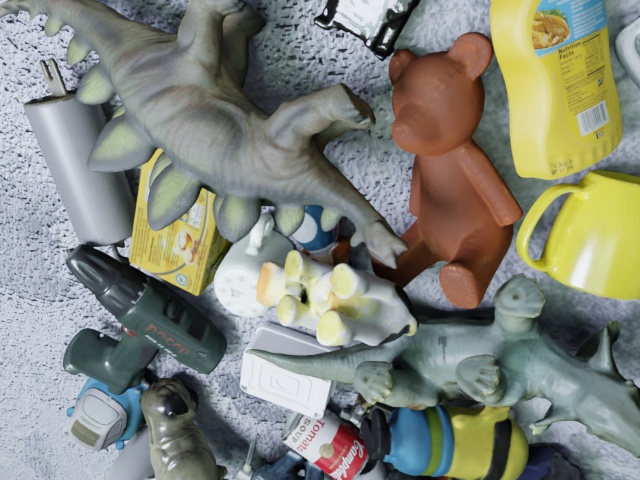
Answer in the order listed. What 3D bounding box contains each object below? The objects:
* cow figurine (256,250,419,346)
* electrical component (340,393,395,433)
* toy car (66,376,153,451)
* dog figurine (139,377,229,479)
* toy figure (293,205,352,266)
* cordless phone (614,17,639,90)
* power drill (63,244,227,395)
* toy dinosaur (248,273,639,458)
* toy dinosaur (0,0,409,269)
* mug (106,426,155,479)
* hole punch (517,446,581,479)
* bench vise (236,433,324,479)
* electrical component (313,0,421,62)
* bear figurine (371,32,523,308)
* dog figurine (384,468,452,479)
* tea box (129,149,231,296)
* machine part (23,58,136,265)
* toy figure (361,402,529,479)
[{"bbox_3d":[0.010,0.052,0.500,0.167,0.098,0.068,11,88,56],"label":"cow figurine"},{"bbox_3d":[0.080,0.226,0.667,0.102,0.045,0.078,28,122,4],"label":"electrical component"},{"bbox_3d":[-0.318,0.257,0.800,0.109,0.103,0.161,35,125,-1],"label":"toy car"},{"bbox_3d":[-0.184,0.298,0.729,0.173,0.121,0.190,15,124,53],"label":"dog figurine"},{"bbox_3d":[-0.002,-0.002,0.569,0.064,0.058,0.154,20,135,58],"label":"toy figure"},{"bbox_3d":[0.276,-0.096,0.336,0.146,0.184,0.089,45,118,-7],"label":"cordless phone"},{"bbox_3d":[-0.251,0.112,0.691,0.232,0.086,0.207,36,124,-23],"label":"power drill"},{"bbox_3d":[0.134,0.126,0.547,0.405,0.131,0.192,-3,152,38],"label":"toy dinosaur"},{"bbox_3d":[-0.116,-0.122,0.470,0.472,0.105,0.198,42,101,16],"label":"toy dinosaur"},{"bbox_3d":[-0.272,0.360,0.835,0.110,0.107,0.080,-1,119,23],"label":"mug"},{"bbox_3d":[0.254,0.305,0.633,0.116,0.092,0.142,-31,103,0],"label":"hole punch"},{"bbox_3d":[-0.034,0.384,0.670,0.224,0.241,0.128,31,138,4],"label":"bench vise"},{"bbox_3d":[0.051,-0.216,0.435,0.075,0.048,0.119,28,123,4],"label":"electrical component"},{"bbox_3d":[0.099,-0.060,0.457,0.120,0.132,0.195,11,132,47],"label":"bear figurine"},{"bbox_3d":[0.174,0.367,0.668,0.192,0.108,0.219,7,117,34],"label":"dog figurine"},{"bbox_3d":[-0.144,-0.034,0.595,0.098,0.068,0.169,27,124,7],"label":"tea box"},{"bbox_3d":[-0.265,-0.081,0.611,0.079,0.079,0.242,-1,118,21],"label":"machine part"},{"bbox_3d":[0.140,0.224,0.595,0.180,0.082,0.089,3,80,-13],"label":"toy figure"}]
